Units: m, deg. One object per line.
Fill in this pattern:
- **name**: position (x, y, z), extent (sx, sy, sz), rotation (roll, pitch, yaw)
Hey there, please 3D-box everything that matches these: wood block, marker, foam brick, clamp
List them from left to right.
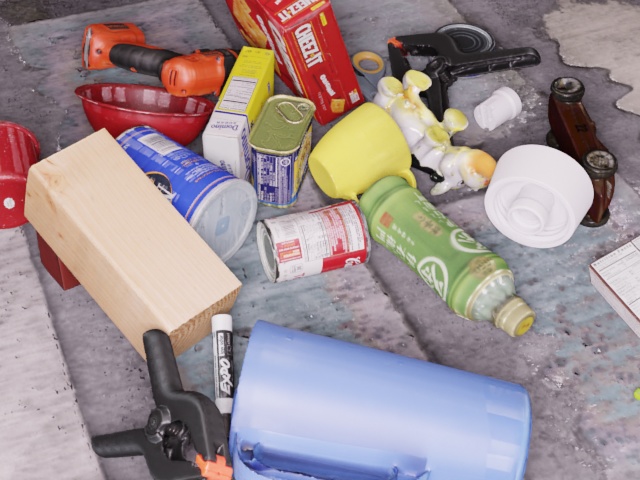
- **foam brick**: position (-0.243, 0.005, 1.090), extent (0.078, 0.053, 0.051), rotation (-27, 51, -29)
- **wood block**: position (-0.181, 0.009, 1.012), extent (0.090, 0.090, 0.206), rotation (-35, 75, -32)
- **clamp**: position (-0.123, 0.143, 0.879), extent (0.039, 0.120, 0.172), rotation (18, -3, -44)
- **marker**: position (-0.086, 0.126, 0.961), extent (0.020, 0.020, 0.121), rotation (-2, 66, -5)
- **clamp**: position (0.146, -0.196, 1.312), extent (0.164, 0.036, 0.210), rotation (-50, 46, -8)

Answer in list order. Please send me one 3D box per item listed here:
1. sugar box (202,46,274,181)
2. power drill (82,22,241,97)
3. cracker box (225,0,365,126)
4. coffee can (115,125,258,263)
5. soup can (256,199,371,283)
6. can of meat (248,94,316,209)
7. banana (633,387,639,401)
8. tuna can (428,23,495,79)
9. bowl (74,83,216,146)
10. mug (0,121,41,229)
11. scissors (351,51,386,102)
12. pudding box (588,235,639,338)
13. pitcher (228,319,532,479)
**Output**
- **sugar box**: position (-0.089, -0.134, 1.217), extent (0.048, 0.093, 0.176), rotation (7, 44, 5)
- **power drill**: position (-0.182, -0.223, 1.312), extent (0.188, 0.057, 0.184), rotation (17, 19, 24)
- **cracker box**: position (-0.044, -0.261, 1.298), extent (0.072, 0.164, 0.214), rotation (-33, 50, -6)
- **coffee can**: position (-0.150, -0.045, 1.110), extent (0.140, 0.103, 0.102), rotation (30, 50, 27)
- **soup can**: position (-0.007, 0.001, 1.092), extent (0.102, 0.068, 0.068), rotation (-13, 45, -15)
- **can of meat**: position (-0.042, -0.098, 1.185), extent (0.057, 0.084, 0.102), rotation (11, 44, 9)
- **banana**: position (0.395, 0.140, 0.983), extent (0.197, 0.037, 0.070), rotation (-9, 45, -12)
- **tuna can**: position (0.185, -0.248, 1.393), extent (0.086, 0.034, 0.086), rotation (1, 43, -1)
- **bowl**: position (-0.199, -0.136, 1.217), extent (0.162, 0.055, 0.162), rotation (8, 17, -3)
- **mug**: position (-0.349, -0.060, 1.138), extent (0.117, 0.093, 0.081), rotation (-31, 51, 9)
- **scissors**: position (0.079, -0.186, 1.335), extent (0.096, 0.016, 0.202), rotation (-31, 52, -30)
- **pudding box**: position (0.336, 0.047, 1.062), extent (0.090, 0.039, 0.114), rotation (-31, 47, -2)
- **pitcher**: position (0.046, 0.159, 0.885), extent (0.243, 0.145, 0.149), rotation (10, 73, 4)
